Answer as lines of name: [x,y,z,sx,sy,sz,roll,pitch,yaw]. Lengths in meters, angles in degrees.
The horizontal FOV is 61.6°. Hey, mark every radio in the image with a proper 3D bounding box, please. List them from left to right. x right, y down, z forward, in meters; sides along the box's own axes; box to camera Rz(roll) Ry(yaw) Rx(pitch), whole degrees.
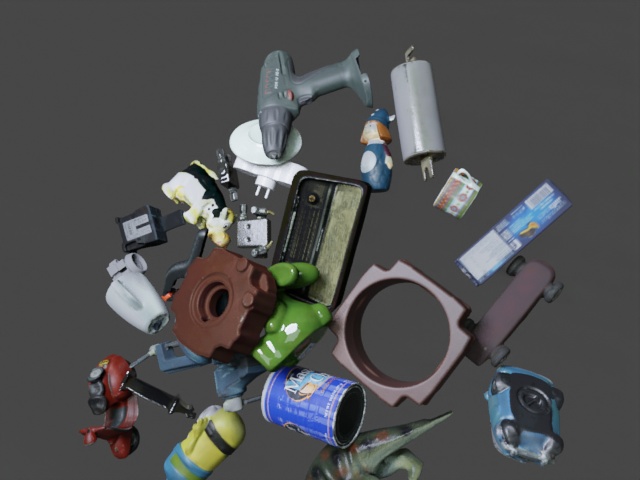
radio: [-0.002,-0.003,0.927,0.131,0.073,0.229,16,97,12]

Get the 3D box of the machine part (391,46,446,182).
machine part: [0.172,-0.222,0.946,0.079,0.079,0.243,-9,81,9]

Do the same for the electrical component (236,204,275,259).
electrical component: [-0.118,-0.017,0.984,0.078,0.045,0.102,4,83,9]

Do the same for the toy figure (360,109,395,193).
toy figure: [0.103,-0.162,0.957,0.064,0.057,0.154,-2,83,20]

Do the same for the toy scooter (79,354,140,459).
toy scooter: [-0.373,0.294,0.941,0.075,0.135,0.184,-14,79,10]

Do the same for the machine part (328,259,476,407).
machine part: [0.134,0.150,0.879,0.201,0.087,0.201,37,98,23]

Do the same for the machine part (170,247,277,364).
machine part: [-0.153,0.098,0.828,0.179,0.056,0.179,-13,65,29]

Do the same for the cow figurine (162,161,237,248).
cow figurine: [-0.207,-0.066,0.998,0.098,0.068,0.167,-44,79,-4]

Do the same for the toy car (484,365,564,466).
toy car: [0.312,0.284,0.834,0.109,0.162,0.102,13,129,5]

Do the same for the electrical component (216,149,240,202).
electrical component: [-0.171,-0.119,0.998,0.021,0.063,0.094,-12,81,8]

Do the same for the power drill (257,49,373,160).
power drill: [-0.012,-0.253,0.962,0.207,0.085,0.232,-16,59,8]

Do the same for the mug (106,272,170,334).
mug: [-0.323,0.113,0.961,0.107,0.109,0.081,37,70,24]

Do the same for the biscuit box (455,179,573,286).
biscuit box: [0.321,-0.010,0.897,0.202,0.062,0.059,-41,77,2]

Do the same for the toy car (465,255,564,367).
toy car: [0.310,0.119,0.886,0.089,0.053,0.202,38,91,28]

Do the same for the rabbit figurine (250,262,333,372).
rabbit figurine: [-0.073,0.102,0.861,0.170,0.121,0.159,45,108,19]

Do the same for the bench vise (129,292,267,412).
bench vise: [-0.204,0.194,0.938,0.241,0.129,0.223,-18,87,28]

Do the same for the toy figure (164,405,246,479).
toy figure: [-0.205,0.369,0.930,0.089,0.082,0.180,37,82,-6]

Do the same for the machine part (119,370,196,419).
machine part: [-0.282,0.274,0.940,0.139,0.084,0.039,30,80,-10]

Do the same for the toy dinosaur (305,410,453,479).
toy dinosaur: [0.035,0.404,0.869,0.192,0.131,0.404,31,82,12]

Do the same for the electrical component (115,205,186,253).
electrical component: [-0.320,-0.025,1.020,0.119,0.047,0.075,-16,80,9]
